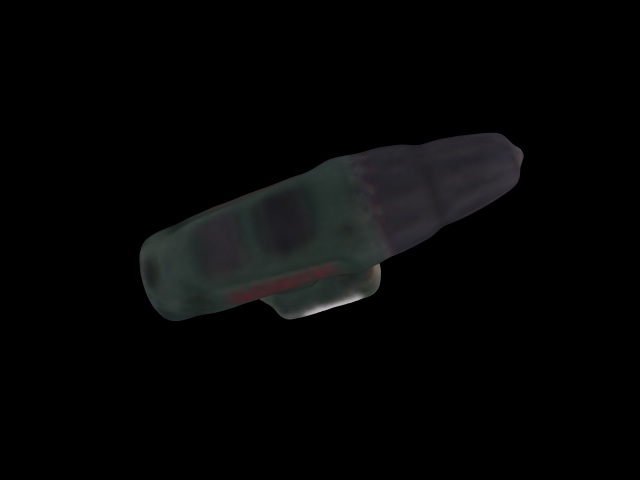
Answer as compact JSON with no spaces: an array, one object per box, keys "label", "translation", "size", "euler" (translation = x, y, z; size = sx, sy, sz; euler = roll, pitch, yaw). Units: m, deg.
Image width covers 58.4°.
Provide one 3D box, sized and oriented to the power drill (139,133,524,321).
[{"label":"power drill","translation":[0.004,0.001,0.400],"size":[0.229,0.208,0.075],"euler":[-18,78,-3]}]
